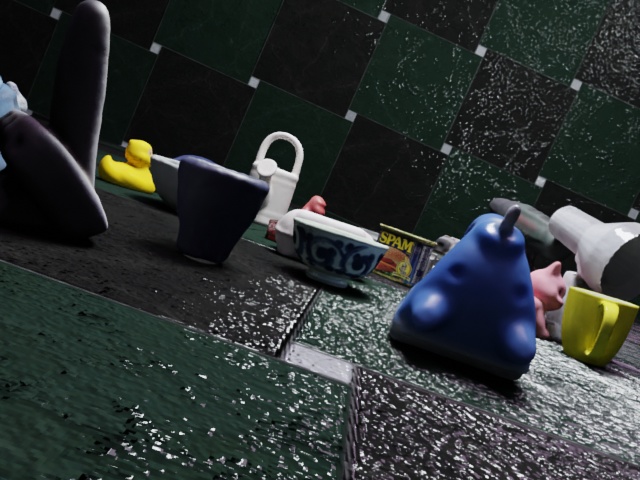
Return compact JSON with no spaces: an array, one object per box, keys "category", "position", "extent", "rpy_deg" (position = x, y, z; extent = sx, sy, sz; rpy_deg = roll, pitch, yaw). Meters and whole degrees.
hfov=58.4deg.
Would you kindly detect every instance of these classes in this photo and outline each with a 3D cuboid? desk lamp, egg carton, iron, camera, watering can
[{"category":"desk lamp","position":[0.410,0.058,0.911],"extent":[0.118,0.213,0.202],"rpy_deg":[16,5,-28]},{"category":"egg carton","position":[0.008,0.003,0.839],"extent":[0.150,0.069,0.107],"rpy_deg":[19,5,-1]},{"category":"iron","position":[0.145,0.036,0.554],"extent":[0.118,0.141,0.258],"rpy_deg":[19,5,6]},{"category":"camera","position":[0.306,0.052,1.257],"extent":[0.142,0.101,0.137],"rpy_deg":[23,6,43]},{"category":"watering can","position":[-0.095,-0.127,1.180],"extent":[0.101,0.194,0.172],"rpy_deg":[17,5,-16]}]

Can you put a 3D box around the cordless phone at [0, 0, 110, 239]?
[{"category":"cordless phone","position":[-0.215,-0.104,0.484],"extent":[0.094,0.185,0.147],"rpy_deg":[15,6,-40]}]

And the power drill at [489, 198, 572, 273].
[{"category":"power drill","position":[0.367,0.030,1.090],"extent":[0.076,0.208,0.229],"rpy_deg":[17,5,-23]}]

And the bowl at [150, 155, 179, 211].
[{"category":"bowl","position":[-0.197,-0.076,0.917],"extent":[0.167,0.075,0.167],"rpy_deg":[19,5,-1]}]

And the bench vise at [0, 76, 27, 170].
[{"category":"bench vise","position":[-0.322,-0.158,0.483],"extent":[0.122,0.220,0.207],"rpy_deg":[17,5,-17]}]

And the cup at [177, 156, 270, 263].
[{"category":"cup","position":[-0.113,-0.030,0.585],"extent":[0.092,0.095,0.117],"rpy_deg":[16,5,-30]}]

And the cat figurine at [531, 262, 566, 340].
[{"category":"cat figurine","position":[0.324,0.083,0.867],"extent":[0.128,0.118,0.067],"rpy_deg":[15,6,-39]}]

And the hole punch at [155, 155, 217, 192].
[{"category":"hole punch","position":[-0.260,-0.123,1.114],"extent":[0.108,0.091,0.101],"rpy_deg":[21,5,24]}]

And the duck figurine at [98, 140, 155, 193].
[{"category":"duck figurine","position":[-0.331,-0.136,1.011],"extent":[0.105,0.086,0.077],"rpy_deg":[15,6,-40]}]

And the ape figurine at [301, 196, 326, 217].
[{"category":"ape figurine","position":[-0.016,-0.047,1.189],"extent":[0.075,0.092,0.078],"rpy_deg":[22,6,38]}]
